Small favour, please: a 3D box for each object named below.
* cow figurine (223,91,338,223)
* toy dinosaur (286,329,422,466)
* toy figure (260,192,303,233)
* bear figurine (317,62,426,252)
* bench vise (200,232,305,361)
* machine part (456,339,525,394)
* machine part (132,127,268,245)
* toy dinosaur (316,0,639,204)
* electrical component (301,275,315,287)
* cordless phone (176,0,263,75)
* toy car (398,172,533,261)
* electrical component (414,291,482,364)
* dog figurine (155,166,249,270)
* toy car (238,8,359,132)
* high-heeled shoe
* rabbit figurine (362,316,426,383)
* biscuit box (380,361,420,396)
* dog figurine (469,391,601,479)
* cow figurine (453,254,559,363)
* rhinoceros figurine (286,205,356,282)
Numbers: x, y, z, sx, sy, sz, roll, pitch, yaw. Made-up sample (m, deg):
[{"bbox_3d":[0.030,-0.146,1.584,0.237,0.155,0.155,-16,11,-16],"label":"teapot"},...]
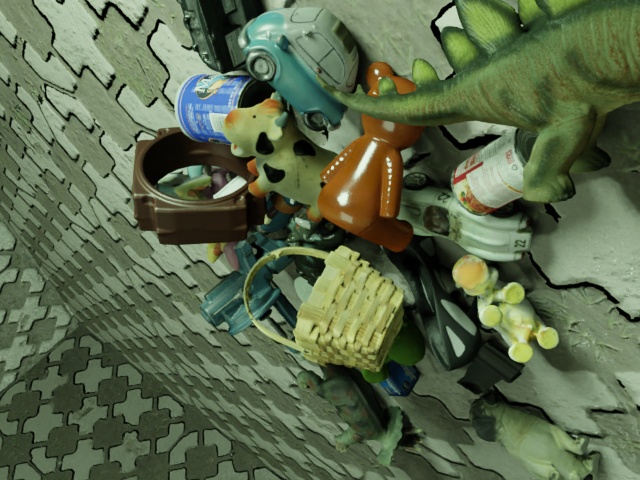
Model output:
[{"bbox_3d":[-0.041,-0.113,0.713,0.195,0.085,0.127,25,126,-32],"label":"cow figurine"},{"bbox_3d":[0.076,0.362,1.229,0.192,0.131,0.404,-26,104,44],"label":"toy dinosaur"},{"bbox_3d":[-0.061,-0.061,0.904,0.058,0.064,0.154,28,146,-13],"label":"toy figure"},{"bbox_3d":[0.077,-0.099,0.651,0.120,0.195,0.132,28,-176,32],"label":"bear figurine"},{"bbox_3d":[-0.088,0.110,0.979,0.240,0.223,0.129,51,151,-9],"label":"bench vise"},{"bbox_3d":[0.278,0.216,0.888,0.084,0.039,0.138,31,146,9],"label":"machine part"},{"bbox_3d":[-0.189,-0.093,0.851,0.201,0.201,0.087,-4,139,-10],"label":"machine part"},{"bbox_3d":[0.205,-0.139,0.446,0.472,0.105,0.198,-9,108,34],"label":"toy dinosaur"},{"bbox_3d":[0.015,0.081,1.018,0.102,0.045,0.078,31,175,25],"label":"electrical component"},{"bbox_3d":[-0.161,-0.309,0.723,0.184,0.089,0.146,33,150,37],"label":"cordless phone"},{"bbox_3d":[0.171,-0.029,0.690,0.202,0.056,0.073,22,143,31],"label":"toy car"},{"bbox_3d":[0.214,0.140,0.856,0.119,0.048,0.075,51,148,-13],"label":"electrical component"},{"bbox_3d":[-0.216,-0.033,1.018,0.109,0.191,0.219,10,121,33],"label":"dog figurine"},{"bbox_3d":[-0.009,-0.213,0.632,0.161,0.109,0.103,43,128,-17],"label":"toy car"},{"bbox_3d":[0.131,0.069,0.770,0.249,0.145,0.086,36,147,7],"label":"high-heeled shoe"},{"bbox_3d":[0.124,0.157,0.918,0.159,0.121,0.170,68,162,0],"label":"rabbit figurine"},{"bbox_3d":[0.111,0.218,1.056,0.202,0.059,0.063,50,148,-12],"label":"biscuit box"},{"bbox_3d":[0.362,0.358,0.929,0.191,0.121,0.172,23,143,54],"label":"dog figurine"},{"bbox_3d":[0.240,0.078,0.728,0.167,0.068,0.098,50,-168,-8],"label":"cow figurine"},{"bbox_3d":[-0.002,-0.003,0.883,0.112,0.073,0.190,25,149,8],"label":"rhinoceros figurine"}]
